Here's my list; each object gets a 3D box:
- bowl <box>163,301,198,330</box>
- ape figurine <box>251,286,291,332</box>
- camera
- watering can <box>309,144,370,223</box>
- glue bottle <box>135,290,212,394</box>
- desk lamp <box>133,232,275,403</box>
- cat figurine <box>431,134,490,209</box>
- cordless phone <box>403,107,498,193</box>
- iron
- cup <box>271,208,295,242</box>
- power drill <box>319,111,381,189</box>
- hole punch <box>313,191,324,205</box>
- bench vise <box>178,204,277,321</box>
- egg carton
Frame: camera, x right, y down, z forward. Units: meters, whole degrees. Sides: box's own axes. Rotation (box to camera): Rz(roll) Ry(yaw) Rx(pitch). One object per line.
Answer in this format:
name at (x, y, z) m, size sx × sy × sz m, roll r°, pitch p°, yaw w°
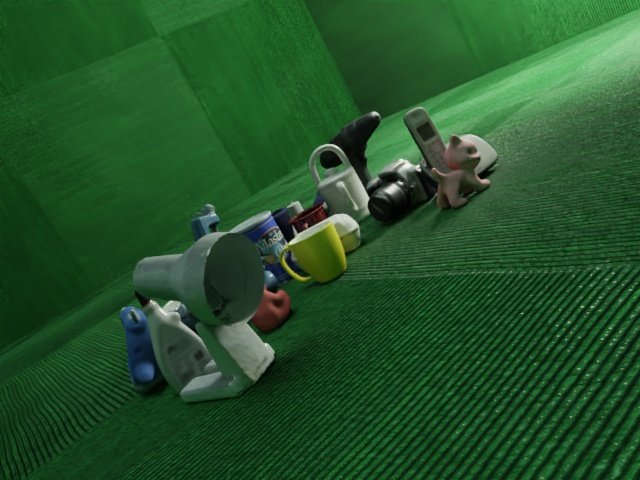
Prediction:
bowl at (-0.239, 0.135, 1.179) m, size 0.167 × 0.075 × 0.167 m, roll -27°, pitch 12°, yaw 7°
ape figurine at (-0.096, 0.101, 0.950) m, size 0.077 × 0.092 × 0.076 m, roll -23°, pitch 13°, yaw 24°
camera at (0.146, -0.101, 1.212) m, size 0.142 × 0.101 × 0.137 m, roll -14°, pitch 19°, yaw 50°
watering can at (0.040, -0.134, 1.365) m, size 0.101 × 0.194 × 0.172 m, roll -33°, pitch 13°, yaw -19°
glue bottle at (-0.231, 0.146, 0.877) m, size 0.078 × 0.173 × 0.037 m, roll -35°, pitch 14°, yaw -26°
desk lamp at (-0.151, 0.103, 0.775) m, size 0.202 × 0.214 × 0.118 m, roll -20°, pitch 15°, yaw 36°
cat figurine at (0.255, -0.135, 1.065) m, size 0.128 × 0.118 × 0.067 m, roll -35°, pitch 14°, yaw -26°
cordless phone at (0.257, -0.197, 1.152) m, size 0.148 × 0.185 × 0.094 m, roll -33°, pitch 13°, yaw -18°
iron at (-0.319, 0.175, 1.033) m, size 0.119 × 0.141 × 0.257 m, roll -34°, pitch 13°, yaw -24°
cup at (-0.111, -0.022, 1.488) m, size 0.092 × 0.095 × 0.117 m, roll -35°, pitch 13°, yaw -25°
power drill at (0.105, -0.193, 1.424) m, size 0.228 × 0.208 × 0.076 m, roll -15°, pitch 18°, yaw 48°
hole punch at (0.036, -0.120, 1.566) m, size 0.108 × 0.091 × 0.101 m, roll -18°, pitch 16°, yaw 42°
bench vise at (-0.181, 0.052, 1.038) m, size 0.121 × 0.220 × 0.208 m, roll -24°, pitch 13°, yaw 23°
egg carton at (0.011, 0.004, 1.162) m, size 0.150 × 0.069 × 0.107 m, roll -28°, pitch 12°, yaw 2°
